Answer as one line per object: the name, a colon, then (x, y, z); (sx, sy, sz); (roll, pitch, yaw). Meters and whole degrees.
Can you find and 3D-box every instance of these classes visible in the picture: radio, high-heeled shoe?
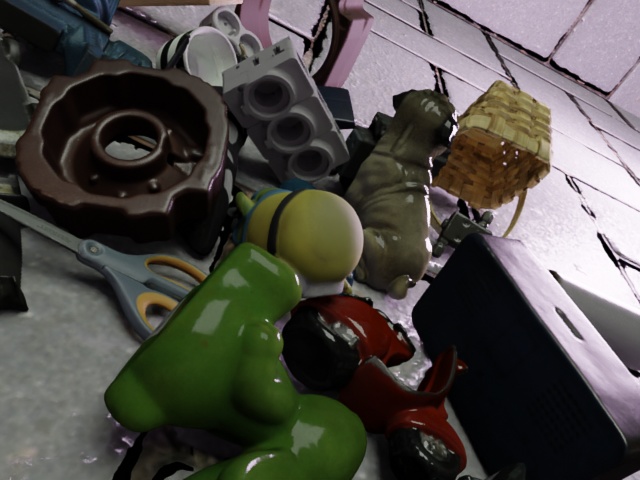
radio: (0.181, 0.114, 0.490); (0.073, 0.131, 0.230); (9, 39, -30)
high-heeled shoe: (-0.116, -0.078, 0.599); (0.145, 0.086, 0.249); (49, 30, -62)

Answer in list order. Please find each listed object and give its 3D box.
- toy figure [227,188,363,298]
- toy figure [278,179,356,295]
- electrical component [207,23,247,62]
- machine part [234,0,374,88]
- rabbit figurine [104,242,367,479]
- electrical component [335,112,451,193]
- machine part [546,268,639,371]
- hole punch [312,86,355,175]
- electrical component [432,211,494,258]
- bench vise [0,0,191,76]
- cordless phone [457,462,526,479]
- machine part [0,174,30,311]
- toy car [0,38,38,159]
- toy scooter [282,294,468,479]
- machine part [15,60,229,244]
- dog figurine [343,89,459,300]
toy figure: (-0.029, -0.008, 0.471); (0.082, 0.089, 0.180); (-6, 16, -21)
toy figure: (-0.003, -0.001, 0.566); (0.064, 0.057, 0.155); (-7, 49, -30)
electrical component: (-0.143, -0.249, 0.752); (0.102, 0.078, 0.045); (37, 9, 1)
machine part: (-0.035, -0.335, 0.844); (0.201, 0.201, 0.087); (39, 38, 12)
rabbit figurine: (-0.037, 0.110, 0.349); (0.170, 0.121, 0.159); (43, 36, -9)
electrical component: (0.088, -0.099, 0.711); (0.134, 0.114, 0.058); (12, 34, -26)
machine part: (0.346, 0.102, 0.683); (0.243, 0.079, 0.079); (24, 34, -12)
hole punch: (-0.013, -0.165, 0.745); (0.116, 0.092, 0.142); (15, 40, -16)
electrical component: (0.189, -0.007, 0.707); (0.063, 0.021, 0.094); (34, 77, 3)
bench vise: (-0.279, -0.269, 0.649); (0.223, 0.128, 0.241); (17, 40, -23)
cordless phone: (0.126, 0.254, 0.334); (0.146, 0.088, 0.184); (-11, 63, -47)
machine part: (-0.252, -0.005, 0.398); (0.084, 0.039, 0.139); (6, 38, -45)
toy car: (-0.317, -0.142, 0.510); (0.073, 0.056, 0.202); (2, 44, -45)
toy scooter: (0.061, 0.107, 0.456); (0.184, 0.075, 0.135); (44, 39, 16)
machine part: (-0.164, -0.079, 0.471); (0.179, 0.056, 0.179); (4, 61, -7)
dog figurine: (0.099, -0.051, 0.590); (0.121, 0.190, 0.172); (-2, 47, -39)
